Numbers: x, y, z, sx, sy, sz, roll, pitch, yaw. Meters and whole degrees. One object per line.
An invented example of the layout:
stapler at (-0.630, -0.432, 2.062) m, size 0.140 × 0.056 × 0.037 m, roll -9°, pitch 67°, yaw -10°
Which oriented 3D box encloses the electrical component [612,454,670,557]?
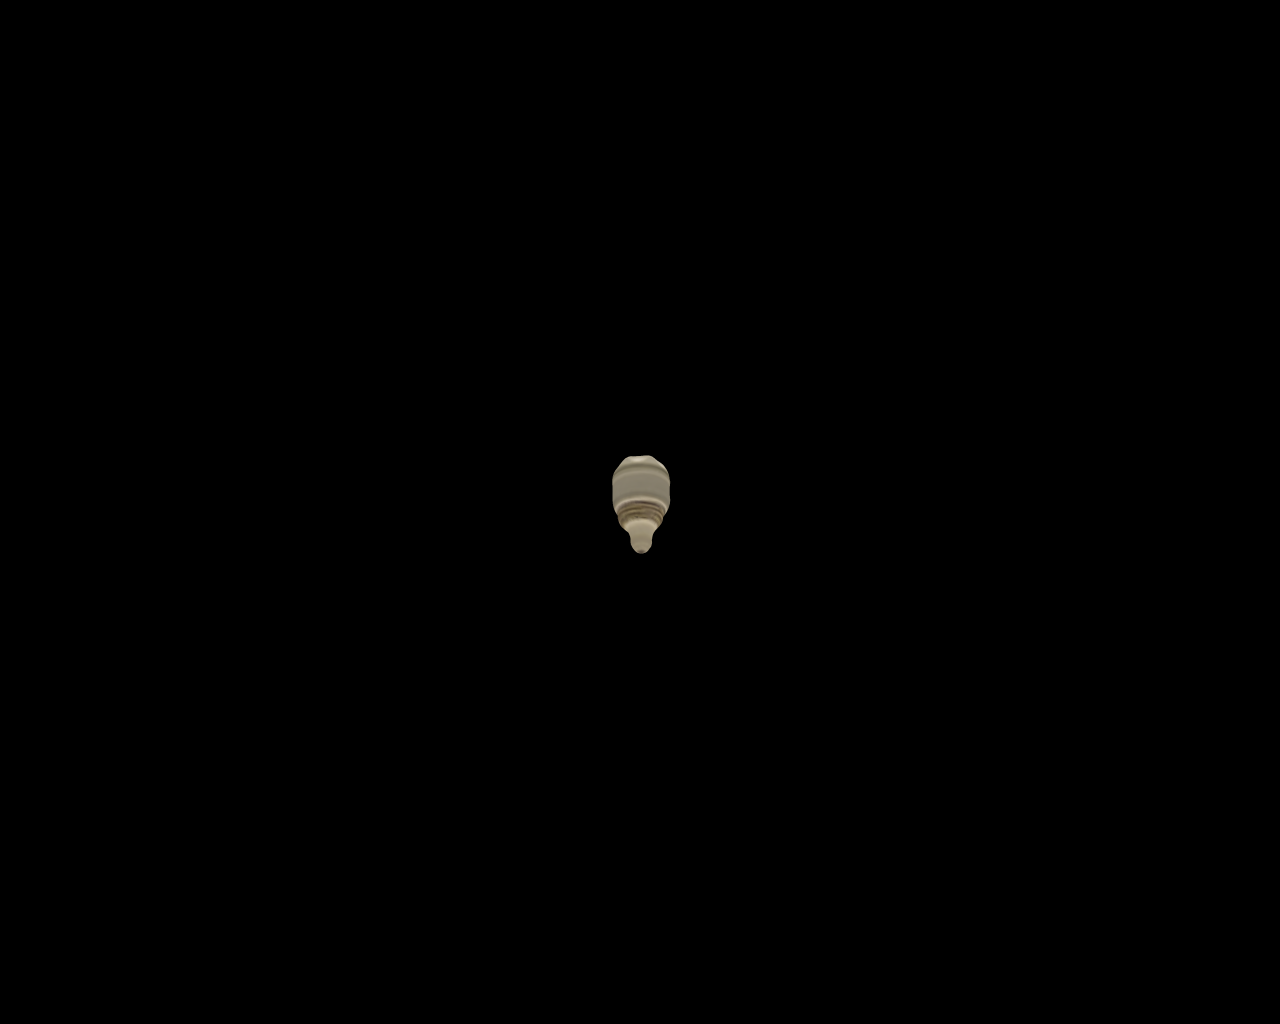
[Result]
electrical component at (0.001, -0.003, 0.650) m, size 0.035 × 0.061 × 0.035 m, roll 0°, pitch -29°, yaw 0°
